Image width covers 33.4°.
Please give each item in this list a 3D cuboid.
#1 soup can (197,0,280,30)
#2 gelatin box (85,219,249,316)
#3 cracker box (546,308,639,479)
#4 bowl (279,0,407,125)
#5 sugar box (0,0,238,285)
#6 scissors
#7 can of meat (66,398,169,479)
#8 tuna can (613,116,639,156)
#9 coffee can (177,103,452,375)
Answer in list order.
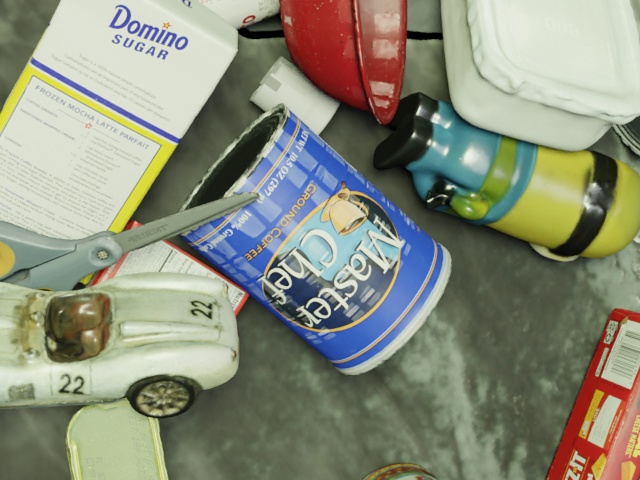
[{"bbox_3d":[-0.080,-0.150,0.636,0.102,0.069,0.068,-24,101,-15],"label":"soup can"},{"bbox_3d":[-0.100,0.041,0.666,0.089,0.030,0.073,33,83,-17],"label":"gelatin box"},{"bbox_3d":[0.282,0.160,0.773,0.213,0.072,0.164,21,89,-19],"label":"cracker box"},{"bbox_3d":[0.013,-0.149,0.640,0.055,0.162,0.162,0,95,14],"label":"bowl"},{"bbox_3d":[-0.129,-0.066,0.599,0.093,0.048,0.176,29,114,-19],"label":"sugar box"},{"bbox_3d":[-0.140,-0.003,0.595,0.202,0.016,0.096,-32,121,23],"label":"scissors"},{"bbox_3d":[-0.116,0.145,0.624,0.057,0.084,0.102,-10,78,-14],"label":"can of meat"},{"bbox_3d":[0.232,-0.095,0.728,0.033,0.086,0.086,-32,103,-14],"label":"tuna can"},{"bbox_3d":[-0.004,0.001,0.653,0.140,0.103,0.103,41,82,-16],"label":"coffee can"}]
